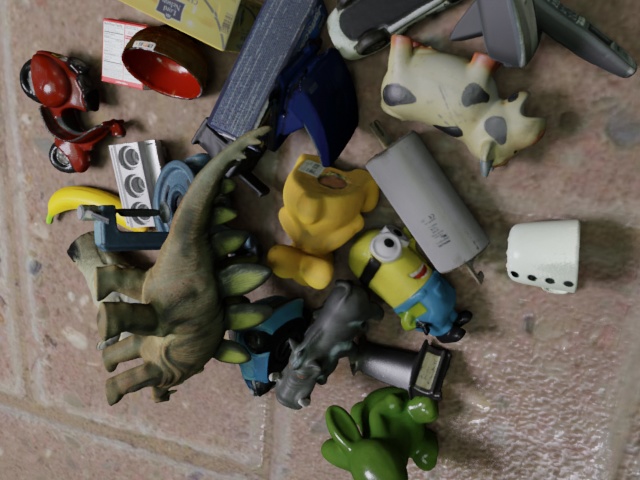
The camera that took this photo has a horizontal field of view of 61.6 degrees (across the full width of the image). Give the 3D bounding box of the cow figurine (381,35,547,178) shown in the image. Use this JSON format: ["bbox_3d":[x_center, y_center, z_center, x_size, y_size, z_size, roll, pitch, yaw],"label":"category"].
[{"bbox_3d":[0.164,-0.154,0.626,0.195,0.085,0.127,21,113,15],"label":"cow figurine"}]

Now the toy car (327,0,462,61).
[{"bbox_3d":[0.101,-0.285,0.626,0.202,0.056,0.073,-26,89,22],"label":"toy car"}]

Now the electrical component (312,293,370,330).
[{"bbox_3d":[0.036,0.109,0.779,0.094,0.021,0.063,-25,96,23],"label":"electrical component"}]

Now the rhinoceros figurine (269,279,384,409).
[{"bbox_3d":[0.008,0.141,0.714,0.073,0.112,0.190,36,101,21],"label":"rhinoceros figurine"}]

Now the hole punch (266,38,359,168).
[{"bbox_3d":[-0.003,-0.163,0.651,0.092,0.142,0.115,23,140,12],"label":"hole punch"}]

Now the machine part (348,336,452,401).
[{"bbox_3d":[0.109,0.174,0.751,0.139,0.084,0.039,7,150,25],"label":"machine part"}]

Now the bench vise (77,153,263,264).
[{"bbox_3d":[-0.198,-0.011,0.719,0.129,0.240,0.223,2,92,46],"label":"bench vise"}]

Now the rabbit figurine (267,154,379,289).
[{"bbox_3d":[-0.001,-0.002,0.705,0.122,0.162,0.173,17,128,1],"label":"rabbit figurine"}]

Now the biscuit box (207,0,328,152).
[{"bbox_3d":[-0.062,-0.214,0.662,0.063,0.059,0.202,27,91,9],"label":"biscuit box"}]

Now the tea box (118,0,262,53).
[{"bbox_3d":[-0.162,-0.303,0.686,0.170,0.098,0.068,28,112,11],"label":"tea box"}]

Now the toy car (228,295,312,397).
[{"bbox_3d":[-0.084,0.144,0.796,0.103,0.109,0.161,30,127,34],"label":"toy car"}]

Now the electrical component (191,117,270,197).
[{"bbox_3d":[-0.109,-0.115,0.735,0.119,0.075,0.047,43,114,7],"label":"electrical component"}]

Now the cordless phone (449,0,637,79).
[{"bbox_3d":[0.240,-0.208,0.551,0.184,0.146,0.088,35,130,5],"label":"cordless phone"}]

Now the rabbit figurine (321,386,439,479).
[{"bbox_3d":[0.082,0.271,0.729,0.159,0.170,0.121,11,108,15],"label":"rabbit figurine"}]

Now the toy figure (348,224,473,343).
[{"bbox_3d":[0.114,0.061,0.707,0.089,0.082,0.180,-41,92,22],"label":"toy figure"}]

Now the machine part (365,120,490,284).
[{"bbox_3d":[0.133,-0.047,0.670,0.079,0.079,0.243,-33,92,24],"label":"machine part"}]

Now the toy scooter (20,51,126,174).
[{"bbox_3d":[-0.357,-0.193,0.797,0.135,0.075,0.183,-5,107,20],"label":"toy scooter"}]

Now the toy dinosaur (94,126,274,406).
[{"bbox_3d":[-0.159,0.068,0.632,0.105,0.198,0.470,63,148,36],"label":"toy dinosaur"}]

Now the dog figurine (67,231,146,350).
[{"bbox_3d":[-0.290,0.059,0.843,0.172,0.121,0.190,-16,81,-11],"label":"dog figurine"}]
